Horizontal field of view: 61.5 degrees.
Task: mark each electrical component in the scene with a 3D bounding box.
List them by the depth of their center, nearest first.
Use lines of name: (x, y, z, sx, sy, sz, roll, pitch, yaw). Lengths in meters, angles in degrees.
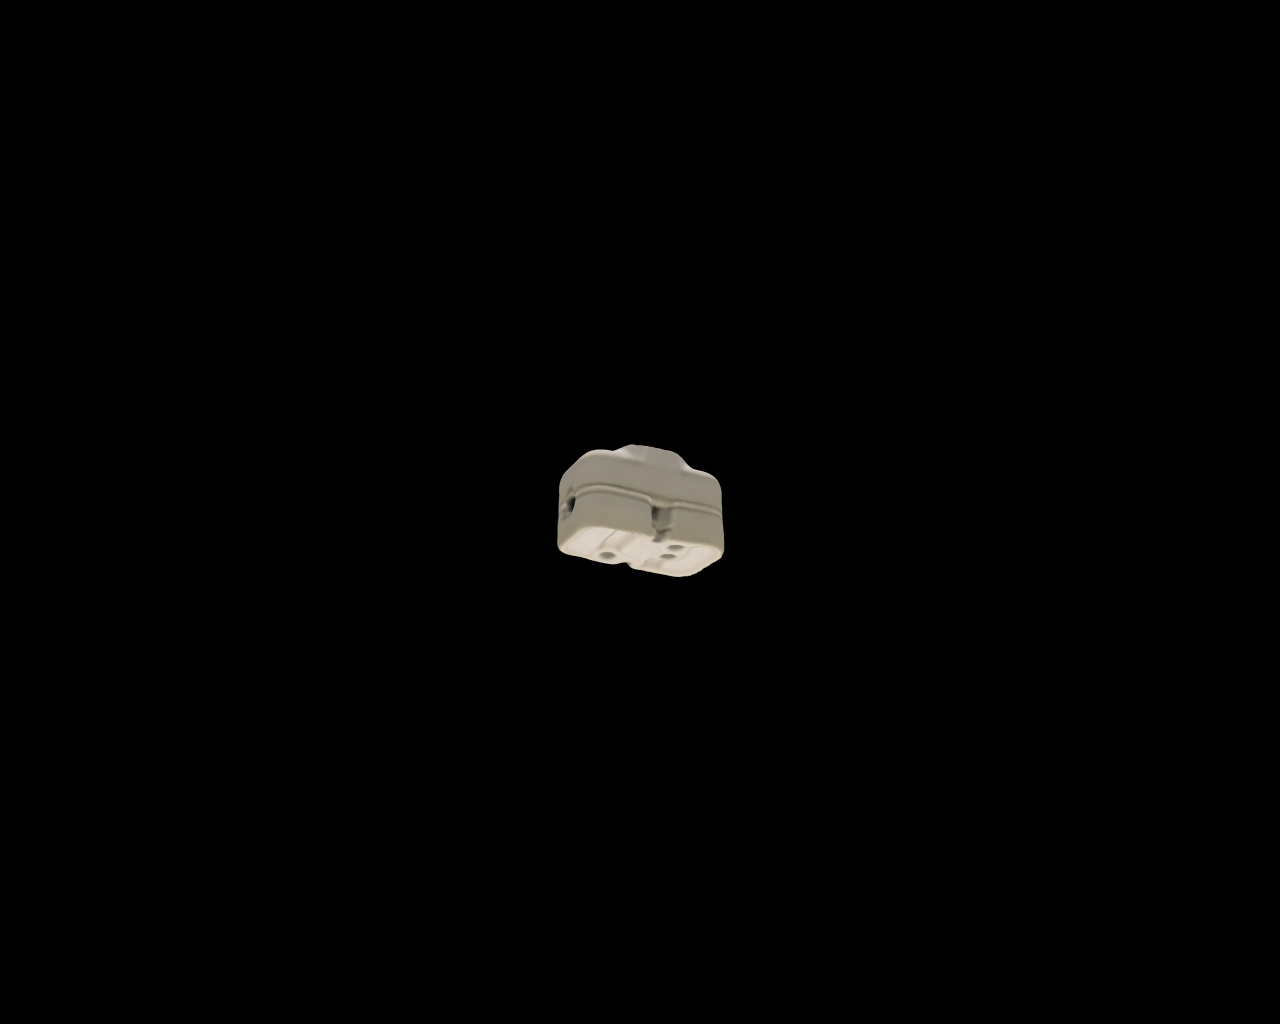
electrical component: (0.001, -0.003, 0.650, 0.095, 0.059, 0.053, 12, -27, -25)
